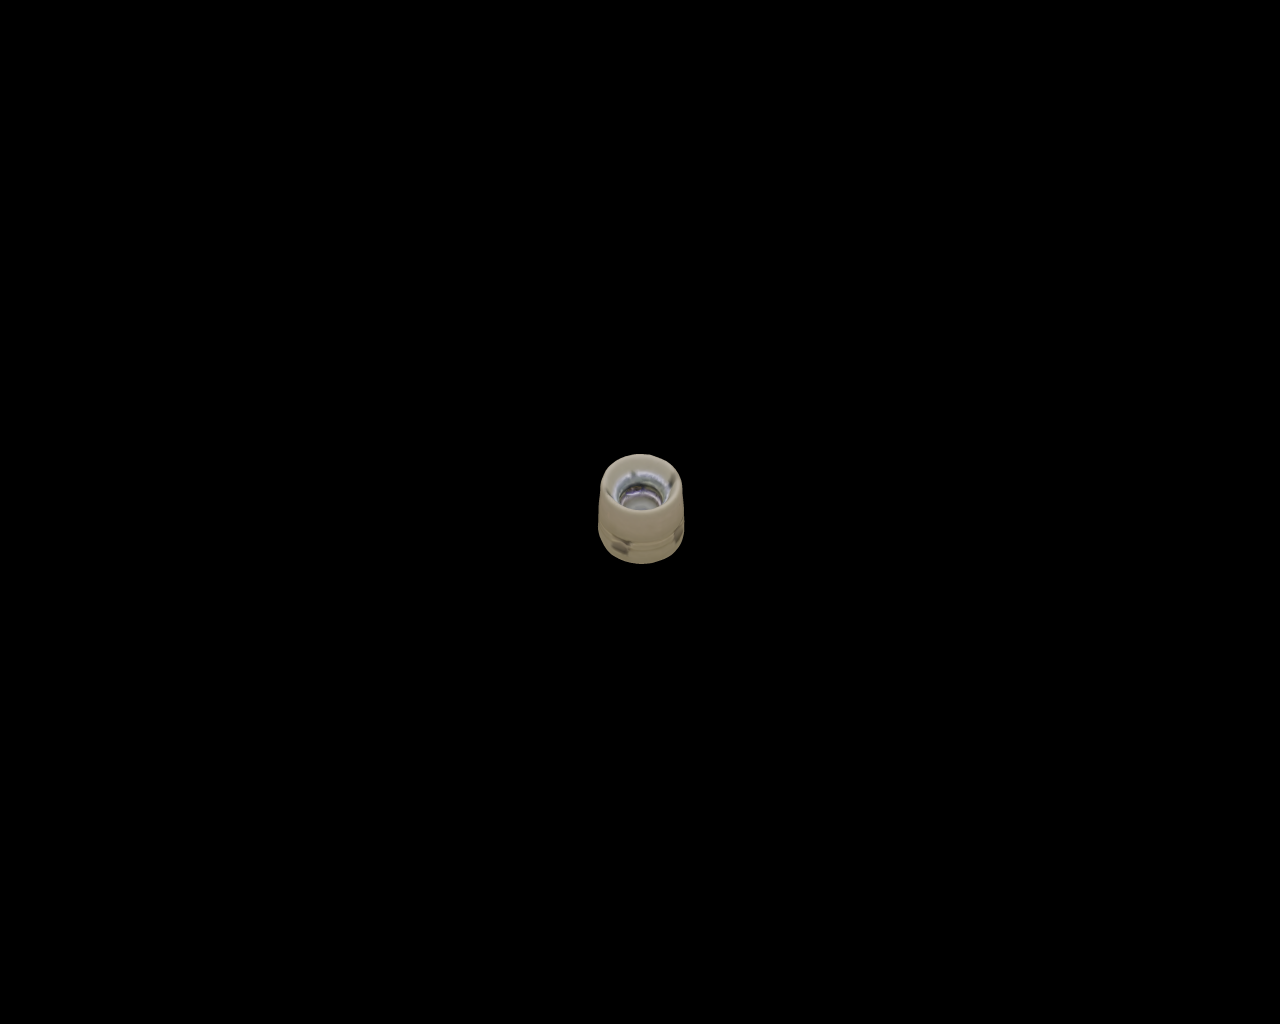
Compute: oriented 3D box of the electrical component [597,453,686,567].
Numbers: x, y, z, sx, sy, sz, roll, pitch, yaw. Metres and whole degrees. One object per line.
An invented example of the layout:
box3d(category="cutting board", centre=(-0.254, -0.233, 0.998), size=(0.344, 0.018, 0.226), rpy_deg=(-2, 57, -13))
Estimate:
box3d(category="electrical component", centre=(0.001, -0.003, 0.650), size=(0.055, 0.055, 0.047), rpy_deg=(0, -40, 0))
